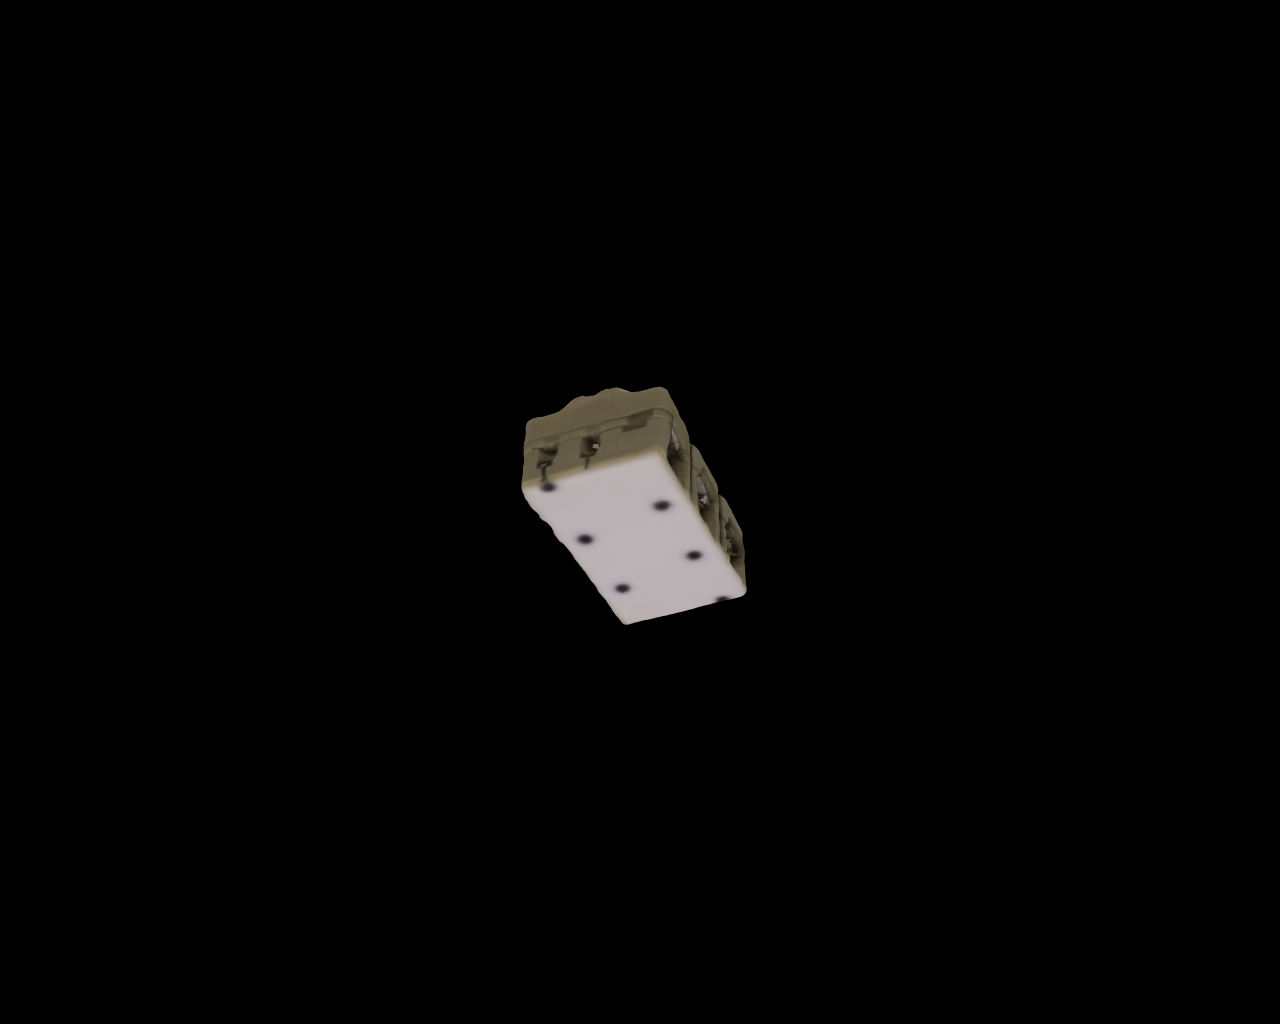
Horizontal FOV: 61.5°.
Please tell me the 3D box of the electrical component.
[{"bbox_3d":[0.001,-0.003,0.650,0.089,0.062,0.150,-14,-42,17],"label":"electrical component"}]
